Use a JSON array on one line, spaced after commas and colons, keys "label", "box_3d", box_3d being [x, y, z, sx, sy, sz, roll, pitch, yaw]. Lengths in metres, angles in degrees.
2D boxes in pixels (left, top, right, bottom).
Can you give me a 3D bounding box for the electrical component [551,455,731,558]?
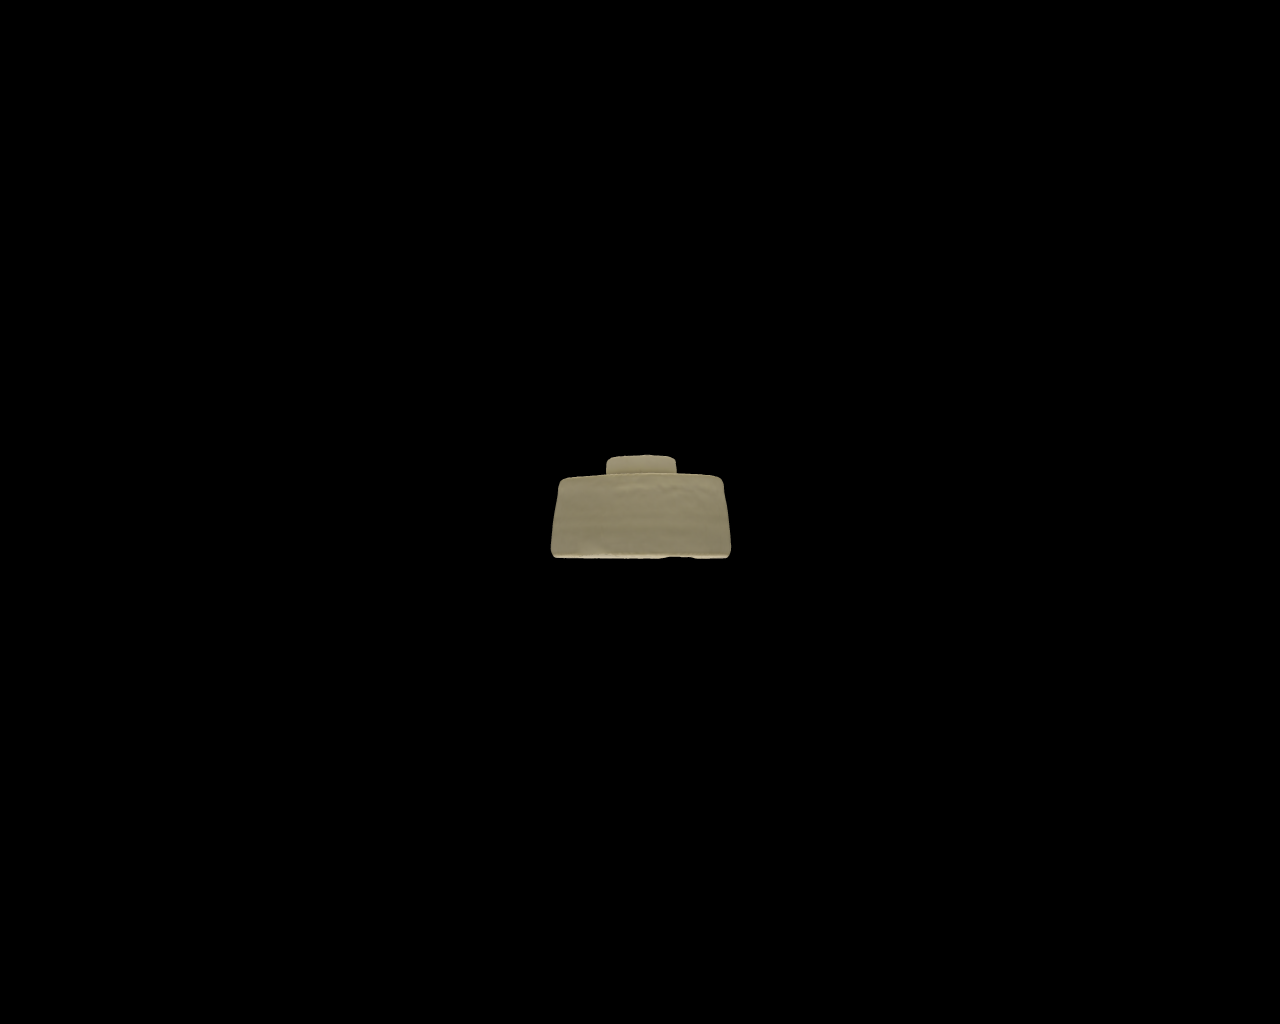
[{"label": "electrical component", "box_3d": [0.001, -0.003, 0.650, 0.108, 0.060, 0.108, 0, -3, 0]}]
